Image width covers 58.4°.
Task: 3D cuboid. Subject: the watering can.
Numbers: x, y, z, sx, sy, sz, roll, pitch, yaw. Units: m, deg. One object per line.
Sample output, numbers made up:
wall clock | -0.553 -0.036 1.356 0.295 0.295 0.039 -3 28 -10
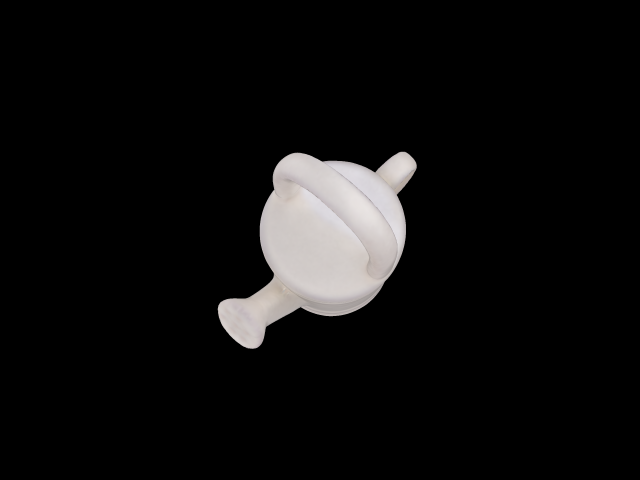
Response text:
watering can | 0.005 0.003 0.400 0.101 0.194 0.173 22 79 5
